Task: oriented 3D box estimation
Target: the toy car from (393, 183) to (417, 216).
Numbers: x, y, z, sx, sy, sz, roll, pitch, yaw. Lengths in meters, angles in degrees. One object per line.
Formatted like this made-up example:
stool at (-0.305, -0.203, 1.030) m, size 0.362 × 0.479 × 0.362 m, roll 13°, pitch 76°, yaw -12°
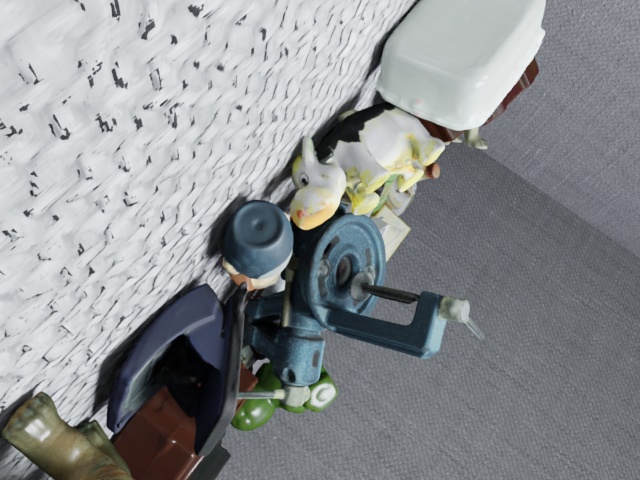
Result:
toy car at (0.132, -0.097, 1.037) m, size 0.161 × 0.103 × 0.109 m, roll -53°, pitch 175°, yaw 12°

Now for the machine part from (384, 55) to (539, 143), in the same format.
machine part at (0.159, -0.177, 0.621) m, size 0.179 × 0.056 × 0.179 m, roll -29°, pitch -154°, yaw 16°

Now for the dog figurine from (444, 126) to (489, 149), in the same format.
dog figurine at (0.184, -0.239, 0.781) m, size 0.121 × 0.173 × 0.190 m, roll -4°, pitch 109°, yaw -39°

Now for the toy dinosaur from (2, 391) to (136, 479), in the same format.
toy dinosaur at (-0.139, 0.229, 0.382) m, size 0.105 × 0.199 × 0.471 m, roll -47°, pitch 170°, yaw -26°

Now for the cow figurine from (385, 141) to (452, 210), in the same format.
cow figurine at (0.141, -0.132, 0.924) m, size 0.127 × 0.085 × 0.195 m, roll -9°, pitch -136°, yaw 43°

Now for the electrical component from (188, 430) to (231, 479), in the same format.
electrical component at (-0.198, 0.315, 0.779) m, size 0.134 × 0.115 × 0.058 m, roll -46°, pitch 173°, yaw -36°

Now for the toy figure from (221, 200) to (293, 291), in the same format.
toy figure at (-0.057, 0.013, 0.469) m, size 0.064 × 0.058 × 0.154 m, roll -13°, pitch 165°, yaw -11°

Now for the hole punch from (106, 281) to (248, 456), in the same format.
hole punch at (-0.117, 0.103, 0.449) m, size 0.116 × 0.092 × 0.142 m, roll -88°, pitch -163°, yaw -44°

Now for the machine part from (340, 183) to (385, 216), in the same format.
machine part at (0.022, -0.038, 0.663) m, size 0.079 × 0.079 × 0.243 m, roll -51°, pitch 172°, yaw -26°

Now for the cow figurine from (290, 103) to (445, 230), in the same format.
cow figurine at (0.027, -0.076, 0.500) m, size 0.167 × 0.098 × 0.068 m, roll -27°, pitch 162°, yaw -32°

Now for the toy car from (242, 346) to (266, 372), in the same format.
toy car at (-0.153, 0.228, 0.920) m, size 0.073 × 0.056 × 0.202 m, roll -50°, pitch 175°, yaw 31°

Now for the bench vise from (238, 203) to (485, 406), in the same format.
bench vise at (0.026, 0.069, 0.522) m, size 0.128 × 0.241 × 0.223 m, roll 29°, pitch 74°, yaw -47°

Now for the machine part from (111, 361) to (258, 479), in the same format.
machine part at (-0.177, 0.238, 0.654) m, size 0.201 × 0.087 × 0.201 m, roll -53°, pitch 174°, yaw 12°

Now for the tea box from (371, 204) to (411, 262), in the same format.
tea box at (0.069, -0.009, 0.923) m, size 0.098 × 0.068 × 0.170 m, roll -54°, pitch -162°, yaw -9°

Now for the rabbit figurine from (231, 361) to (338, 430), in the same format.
rabbit figurine at (-0.076, 0.237, 0.876) m, size 0.170 × 0.121 × 0.159 m, roll -31°, pitch 179°, yaw -9°

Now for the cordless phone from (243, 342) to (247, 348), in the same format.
cordless phone at (-0.074, 0.115, 0.871) m, size 0.184 × 0.089 × 0.146 m, roll -44°, pitch -178°, yaw 43°
